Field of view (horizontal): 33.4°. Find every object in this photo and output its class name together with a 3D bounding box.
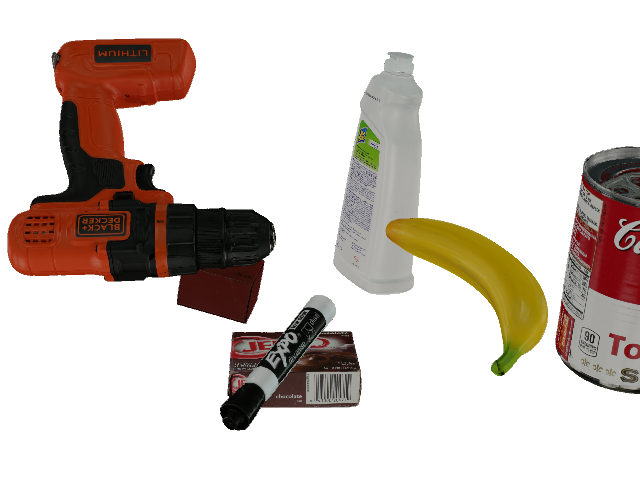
[{"bbox_3d":[0.117,0.026,0.802,0.069,0.037,0.198,-10,32,-17],"label":"banana"},{"bbox_3d":[0.154,0.014,0.517,0.068,0.102,0.068,2,27,-1],"label":"soup can"},{"bbox_3d":[-0.127,-0.059,0.773,0.184,0.187,0.057,-1,-30,-5],"label":"power drill"},{"bbox_3d":[-0.104,0.044,1.113,0.078,0.051,0.053,16,32,5],"label":"foam brick"},{"bbox_3d":[0.072,-0.075,1.155,0.068,0.251,0.103,-4,23,-30],"label":"bleach bottle"},{"bbox_3d":[-0.024,0.112,0.936,0.113,0.039,0.090,2,18,-4],"label":"pudding box"},{"bbox_3d":[-0.024,0.071,0.625,0.020,0.020,0.121,0,29,29],"label":"marker"}]
